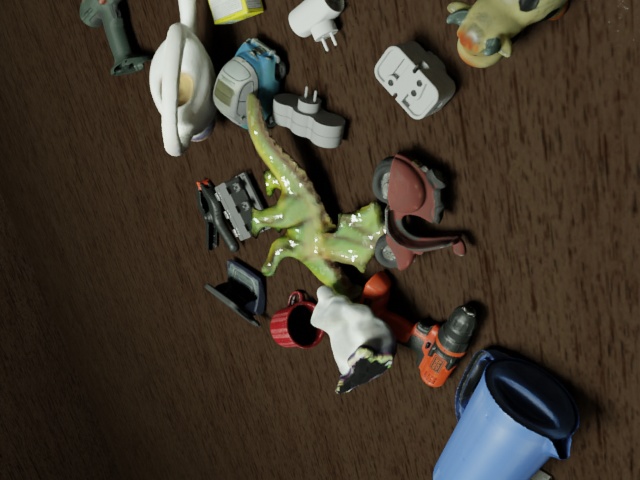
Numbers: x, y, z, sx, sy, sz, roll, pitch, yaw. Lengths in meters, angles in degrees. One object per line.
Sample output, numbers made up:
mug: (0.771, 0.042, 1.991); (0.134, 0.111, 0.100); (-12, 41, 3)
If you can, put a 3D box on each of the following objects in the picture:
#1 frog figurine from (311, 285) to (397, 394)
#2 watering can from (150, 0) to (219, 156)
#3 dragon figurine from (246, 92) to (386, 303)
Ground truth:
frog figurine: (0.052, 0.150, 0.854); (0.123, 0.134, 0.163); (-13, 47, -11)
watering can: (-0.231, -0.311, 0.899); (0.104, 0.349, 0.223); (4, -5, -5)
dragon figurine: (0.003, -0.044, 0.870); (0.243, 0.401, 0.125); (7, 34, 24)
